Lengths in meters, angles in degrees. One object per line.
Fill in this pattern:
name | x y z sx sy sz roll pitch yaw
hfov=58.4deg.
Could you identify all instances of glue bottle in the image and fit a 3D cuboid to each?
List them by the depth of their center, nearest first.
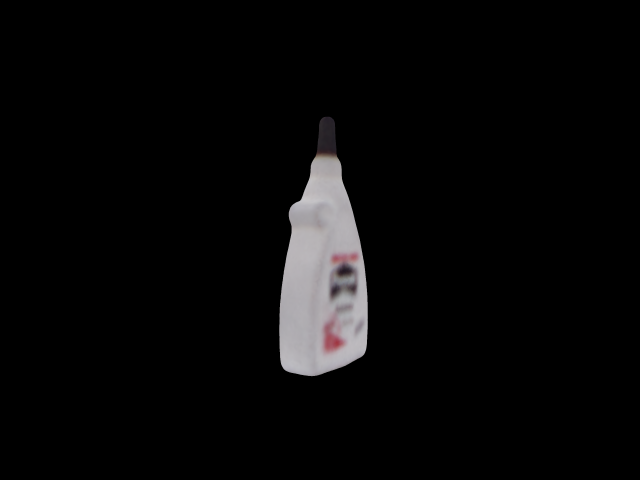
glue bottle | 0.004 0.001 0.400 0.037 0.173 0.078 2 4 31
